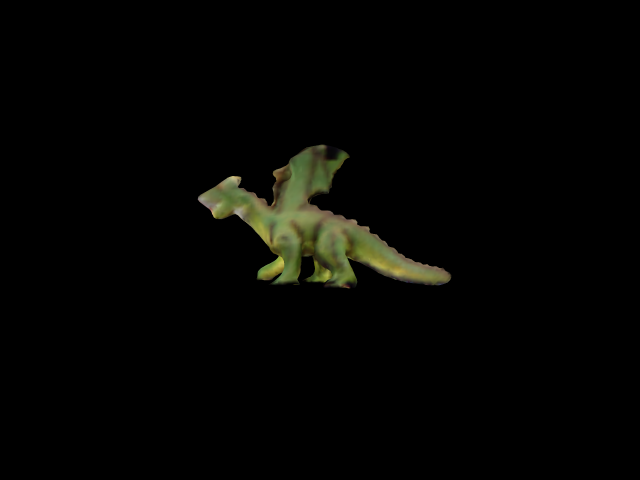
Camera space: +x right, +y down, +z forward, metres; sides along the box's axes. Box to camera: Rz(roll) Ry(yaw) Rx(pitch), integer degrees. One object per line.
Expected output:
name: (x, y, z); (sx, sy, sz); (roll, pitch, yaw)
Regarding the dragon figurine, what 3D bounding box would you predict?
dragon figurine: (0.003, -0.043, 0.850); (0.410, 0.244, 0.121); (0, -7, 5)
